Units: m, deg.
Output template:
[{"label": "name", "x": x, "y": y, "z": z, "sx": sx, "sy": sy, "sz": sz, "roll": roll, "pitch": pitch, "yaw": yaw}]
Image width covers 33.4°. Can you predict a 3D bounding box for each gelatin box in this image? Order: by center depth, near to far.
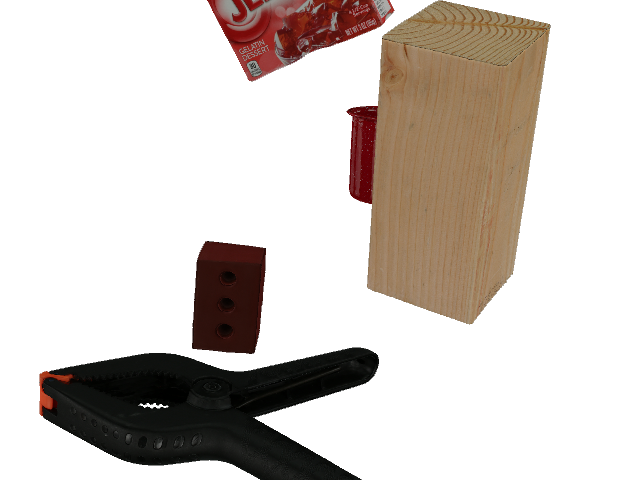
[{"label": "gelatin box", "x": -0.016, "y": -0.135, "z": 0.573, "sx": 0.089, "sy": 0.073, "sz": 0.030, "roll": -18, "pitch": 21, "yaw": 28}]

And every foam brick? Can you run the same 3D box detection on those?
[{"label": "foam brick", "x": -0.074, "y": 0.046, "z": 0.870, "sx": 0.053, "sy": 0.078, "sz": 0.051, "roll": 5, "pitch": 14, "yaw": 1}]

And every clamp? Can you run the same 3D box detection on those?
[{"label": "clamp", "x": -0.059, "y": 0.098, "z": 0.635, "sx": 0.210, "sy": 0.036, "sz": 0.164, "roll": 9, "pitch": 23, "yaw": 6}]

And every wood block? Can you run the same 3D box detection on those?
[{"label": "wood block", "x": 0.097, "y": -0.056, "z": 0.778, "sx": 0.091, "sy": 0.206, "sz": 0.090, "roll": 19, "pitch": 36, "yaw": 25}]

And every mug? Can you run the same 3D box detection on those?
[{"label": "mug", "x": 0.081, "y": -0.078, "z": 0.990, "sx": 0.117, "sy": 0.081, "sz": 0.093, "roll": 2, "pitch": 14, "yaw": -2}]
